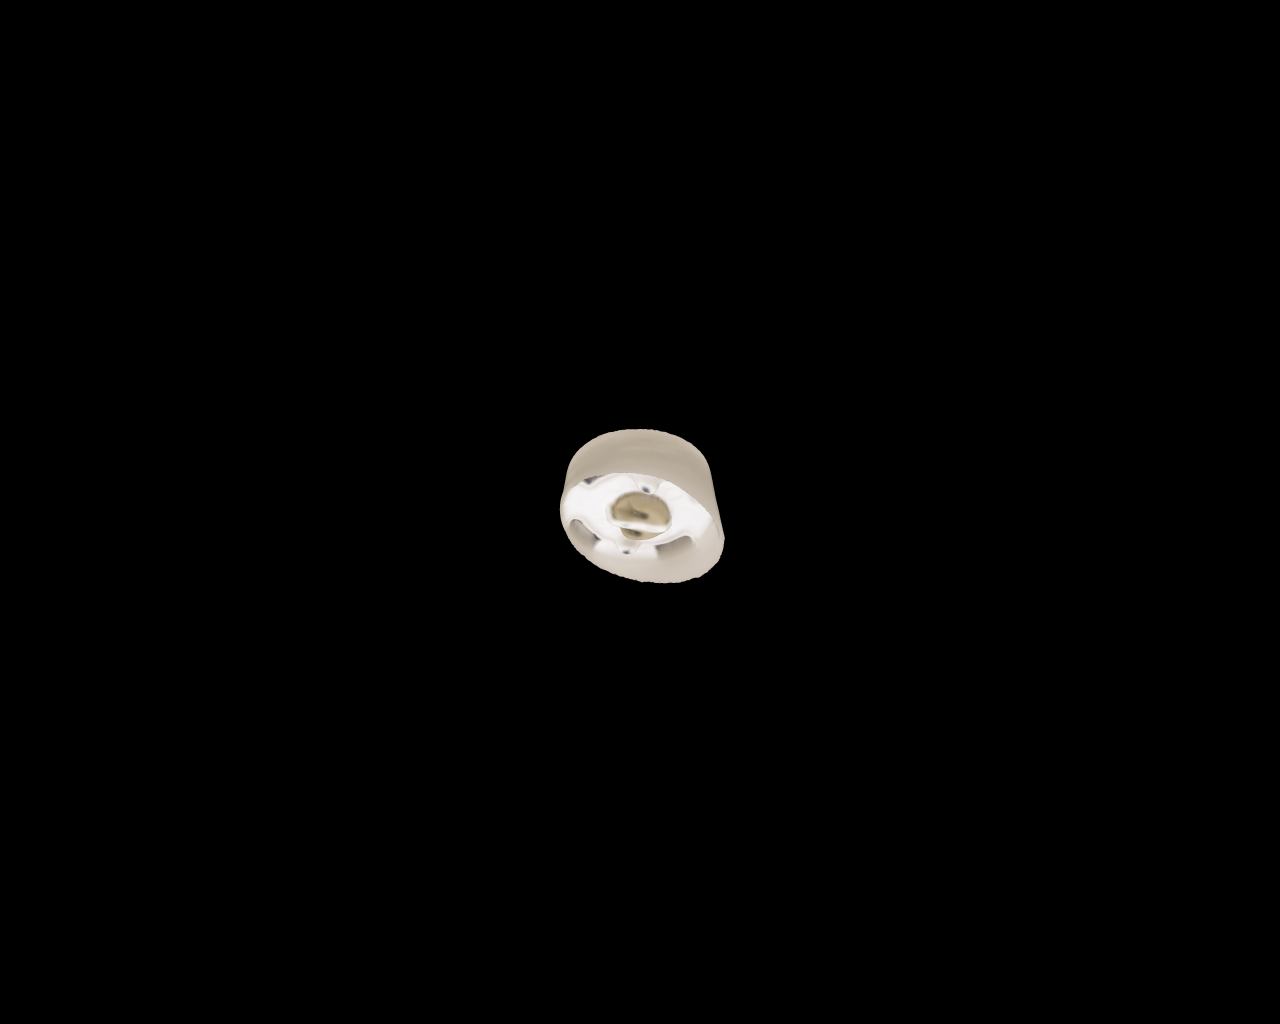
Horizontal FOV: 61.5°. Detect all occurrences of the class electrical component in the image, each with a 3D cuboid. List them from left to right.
[{"bbox_3d":[0.001,-0.003,0.650,0.099,0.064,0.099,0,-40,0],"label":"electrical component"}]
